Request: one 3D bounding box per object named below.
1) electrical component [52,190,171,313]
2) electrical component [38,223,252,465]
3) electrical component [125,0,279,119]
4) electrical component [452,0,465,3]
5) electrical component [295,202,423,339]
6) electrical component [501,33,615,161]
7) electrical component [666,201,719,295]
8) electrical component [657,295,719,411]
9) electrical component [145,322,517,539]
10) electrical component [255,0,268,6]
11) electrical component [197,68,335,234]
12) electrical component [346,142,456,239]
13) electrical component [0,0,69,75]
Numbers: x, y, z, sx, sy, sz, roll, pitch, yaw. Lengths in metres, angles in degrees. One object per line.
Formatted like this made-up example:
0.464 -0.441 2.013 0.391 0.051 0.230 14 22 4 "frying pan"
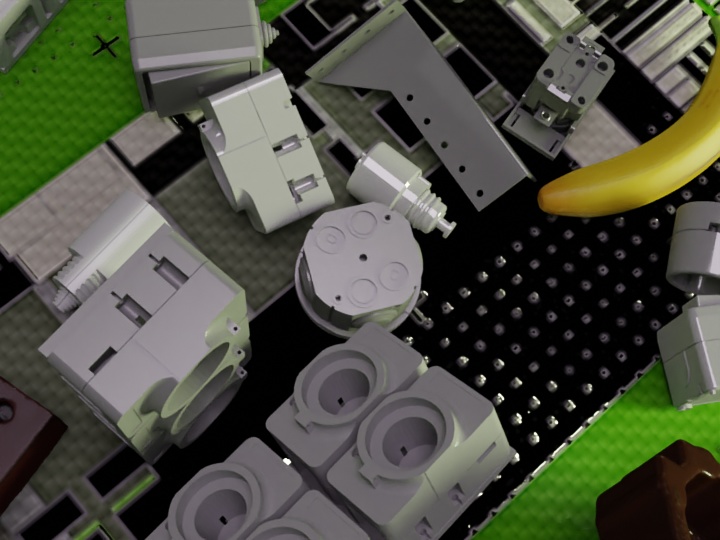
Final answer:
-0.157 -0.006 0.661 0.043 0.043 0.081 39 74 7 "electrical component"
-0.108 0.050 0.592 0.062 0.150 0.089 40 74 9 "electrical component"
-0.099 -0.140 0.698 0.096 0.061 0.061 -8 73 -7 "electrical component"
0.071 -0.216 0.736 0.043 0.062 0.043 1 73 -5 "electrical component"
0.000 0.000 0.669 0.080 0.051 0.080 1 72 -4 "electrical component"
0.135 -0.119 0.711 0.042 0.063 0.081 34 73 7 "electrical component"
0.227 -0.011 0.691 0.055 0.055 0.047 17 76 1 "electrical component"
0.243 0.046 0.670 0.096 0.061 0.061 -8 73 -7 "electrical component"
-0.018 0.126 0.599 0.186 0.060 0.105 -44 50 -16 "electrical component"
-0.090 -0.220 0.734 0.077 0.043 0.079 -32 78 -13 "electrical component"
-0.063 -0.072 0.671 0.056 0.050 0.089 -25 102 -12 "electrical component"
0.027 -0.048 0.692 0.078 0.040 0.040 37 73 7 "electrical component"
-0.230 -0.221 0.712 0.089 0.061 0.150 32 73 5 "electrical component"
